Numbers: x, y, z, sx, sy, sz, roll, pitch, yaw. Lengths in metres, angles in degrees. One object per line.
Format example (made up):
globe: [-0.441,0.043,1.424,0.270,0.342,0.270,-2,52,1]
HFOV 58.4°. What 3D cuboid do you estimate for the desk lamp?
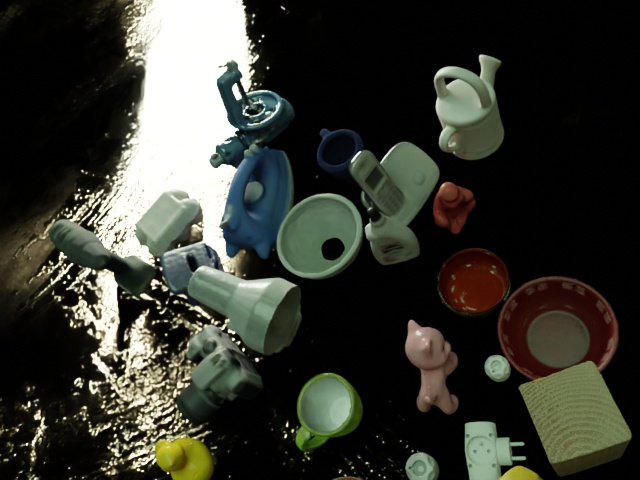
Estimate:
desk lamp: [-0.112,0.118,0.959,0.202,0.214,0.118,18,74,31]

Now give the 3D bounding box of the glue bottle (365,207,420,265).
glue bottle: [0.109,-0.011,0.945,0.078,0.174,0.037,-20,59,15]

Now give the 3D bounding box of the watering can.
watering can: [0.252,-0.235,0.979,0.100,0.195,0.173,3,67,26]

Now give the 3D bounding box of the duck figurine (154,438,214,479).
duck figurine: [-0.237,0.374,0.967,0.104,0.086,0.077,28,80,33]

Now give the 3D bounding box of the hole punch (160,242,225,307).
hole punch: [-0.248,0.058,1.127,0.101,0.091,0.108,-33,56,7]

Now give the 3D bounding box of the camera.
camera: [-0.196,0.242,1.005,0.137,0.101,0.142,-44,56,-1]

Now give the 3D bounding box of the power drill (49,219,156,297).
power drill: [-0.434,0.037,1.153,0.228,0.209,0.076,24,77,32]

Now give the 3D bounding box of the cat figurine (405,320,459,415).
cat figurine: [0.163,0.187,0.855,0.067,0.118,0.128,-7,63,22]

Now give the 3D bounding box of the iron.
iron: [-0.130,-0.097,1.119,0.118,0.142,0.258,0,66,25]

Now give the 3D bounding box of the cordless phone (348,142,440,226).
cordless phone: [0.123,-0.117,0.985,0.093,0.186,0.148,27,79,33]

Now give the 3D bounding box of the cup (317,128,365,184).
cup: [0.045,-0.157,1.096,0.091,0.095,0.117,-39,56,3]

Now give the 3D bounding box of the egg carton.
egg carton: [-0.322,-0.037,1.222,0.107,0.070,0.150,35,83,34]

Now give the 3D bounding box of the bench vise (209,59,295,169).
bench vise: [-0.154,-0.242,1.155,0.121,0.220,0.207,14,72,30]

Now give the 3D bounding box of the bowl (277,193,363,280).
bowl: [0.010,0.004,1.044,0.167,0.075,0.167,-10,62,20]

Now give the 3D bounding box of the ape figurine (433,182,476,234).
ape figurine: [0.222,-0.065,0.969,0.077,0.092,0.076,-26,57,12]
